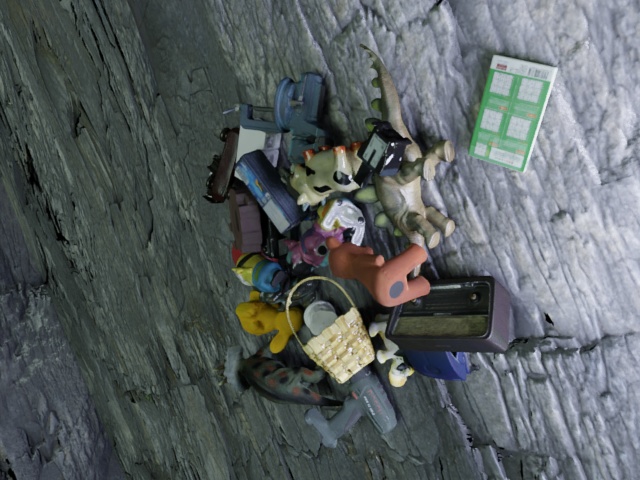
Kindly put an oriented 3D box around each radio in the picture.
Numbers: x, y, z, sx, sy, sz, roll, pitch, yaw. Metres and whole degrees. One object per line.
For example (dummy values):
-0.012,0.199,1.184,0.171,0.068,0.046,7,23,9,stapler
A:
0.246,0.144,1.039,0.230,0.131,0.073,-8,145,42,radio

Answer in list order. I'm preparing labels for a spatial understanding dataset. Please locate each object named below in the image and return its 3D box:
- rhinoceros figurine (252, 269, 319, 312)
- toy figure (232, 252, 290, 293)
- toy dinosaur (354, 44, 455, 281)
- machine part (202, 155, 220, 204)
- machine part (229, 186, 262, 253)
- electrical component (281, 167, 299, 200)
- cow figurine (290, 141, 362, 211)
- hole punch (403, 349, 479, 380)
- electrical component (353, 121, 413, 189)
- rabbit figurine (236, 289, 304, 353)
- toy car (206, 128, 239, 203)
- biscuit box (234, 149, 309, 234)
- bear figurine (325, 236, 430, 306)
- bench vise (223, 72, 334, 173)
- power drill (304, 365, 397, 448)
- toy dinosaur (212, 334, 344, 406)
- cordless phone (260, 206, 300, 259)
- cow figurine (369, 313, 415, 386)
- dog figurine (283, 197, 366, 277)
-0.094,0.121,1.378,0.190,0.073,0.112,-7,58,33,rhinoceros figurine
-0.141,0.081,1.341,0.180,0.089,0.082,9,134,48,toy figure
0.152,-0.141,1.045,0.199,0.105,0.470,9,111,42,toy dinosaur
-0.287,-0.161,1.497,0.084,0.039,0.138,39,128,19,machine part
-0.191,-0.051,1.353,0.179,0.056,0.179,172,90,-72,machine part
-0.055,-0.118,1.203,0.094,0.021,0.063,49,163,16,electrical component
0.011,-0.127,1.093,0.195,0.085,0.127,1,104,49,cow figurine
0.246,0.244,1.122,0.142,0.092,0.115,-6,105,40,hole punch
0.108,-0.149,0.983,0.075,0.048,0.119,46,130,33,electrical component
-0.122,0.220,1.443,0.173,0.122,0.162,-1,109,24,rabbit figurine
-0.237,-0.196,1.410,0.089,0.053,0.202,27,112,18,toy car
-0.115,-0.115,1.250,0.202,0.063,0.059,54,138,7,biscuit box
0.106,0.051,1.069,0.196,0.132,0.120,35,145,52,bear figurine
-0.084,-0.261,1.192,0.241,0.129,0.223,10,106,19,bench vise
0.063,0.395,1.322,0.207,0.086,0.232,-39,83,9,power drill
-0.122,0.375,1.444,0.405,0.192,0.131,17,119,40,toy dinosaur
-0.137,-0.035,1.391,0.184,0.089,0.146,23,123,48,cordless phone
0.179,0.245,1.200,0.098,0.068,0.167,-15,97,35,cow figurine
-0.003,-0.004,1.242,0.219,0.108,0.191,0,69,63,dog figurine
